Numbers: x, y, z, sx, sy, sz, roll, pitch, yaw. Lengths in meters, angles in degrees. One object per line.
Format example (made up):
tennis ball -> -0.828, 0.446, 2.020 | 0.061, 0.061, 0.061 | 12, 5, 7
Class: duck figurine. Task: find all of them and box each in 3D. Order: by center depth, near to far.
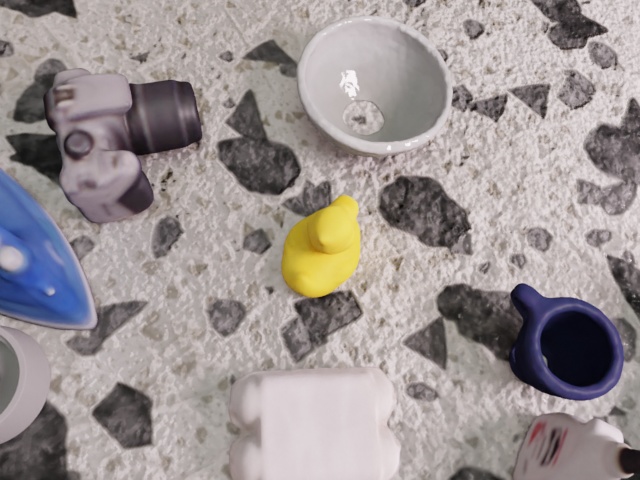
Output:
duck figurine -> 0.005, 0.002, 0.557 | 0.077, 0.086, 0.105 | 31, 70, 4

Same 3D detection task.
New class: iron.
iron -> -0.306, -0.018, 0.494 | 0.258, 0.141, 0.119 | 36, 70, 6

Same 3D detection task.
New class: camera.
camera -> -0.186, -0.107, 0.563 | 0.137, 0.101, 0.143 | -13, 73, -11

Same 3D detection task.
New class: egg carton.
egg carton -> -0.005, 0.168, 0.506 | 0.150, 0.069, 0.107 | -2, 71, -8

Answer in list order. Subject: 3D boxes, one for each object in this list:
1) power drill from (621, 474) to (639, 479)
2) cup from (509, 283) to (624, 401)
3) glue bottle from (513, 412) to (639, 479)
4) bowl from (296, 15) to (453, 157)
power drill -> 0.316, 0.223, 0.454 | 0.230, 0.208, 0.075 | -3, 71, -8
cup -> 0.211, 0.099, 0.545 | 0.092, 0.095, 0.117 | -36, 78, -17
glue bottle -> 0.219, 0.181, 0.475 | 0.037, 0.173, 0.078 | 25, 70, 2
bowl -> 0.054, -0.154, 0.624 | 0.167, 0.074, 0.167 | 2, 70, -6
